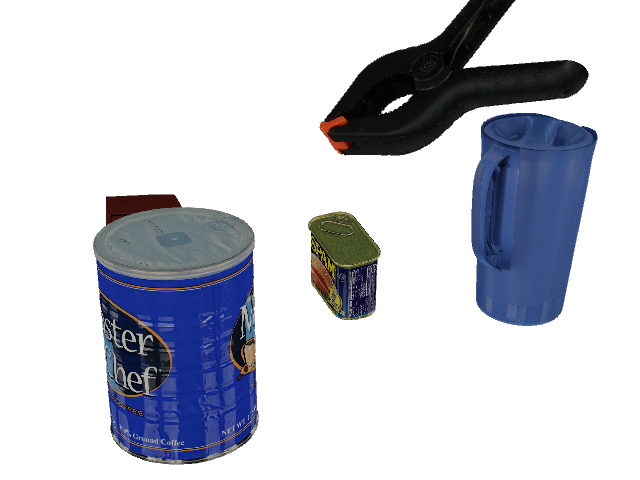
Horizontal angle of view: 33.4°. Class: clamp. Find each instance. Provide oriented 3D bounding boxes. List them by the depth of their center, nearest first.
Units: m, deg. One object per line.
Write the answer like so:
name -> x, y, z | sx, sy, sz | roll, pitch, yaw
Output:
clamp -> 0.084, -0.099, 0.688 | 0.171, 0.120, 0.039 | -36, -48, 7

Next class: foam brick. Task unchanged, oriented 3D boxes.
foam brick -> -0.189, -0.016, 1.142 | 0.078, 0.051, 0.053 | -3, 24, -16

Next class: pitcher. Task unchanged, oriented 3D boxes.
pitcher -> 0.242, -0.021, 1.278 | 0.149, 0.243, 0.145 | 1, 25, -1

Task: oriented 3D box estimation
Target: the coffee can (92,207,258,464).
coffee can -> -0.094, 0.061, 0.709 | 0.103, 0.140, 0.103 | 0, 23, 0

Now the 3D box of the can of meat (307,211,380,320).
can of meat -> 0.026, 0.030, 1.219 | 0.057, 0.084, 0.102 | -14, 38, -19
